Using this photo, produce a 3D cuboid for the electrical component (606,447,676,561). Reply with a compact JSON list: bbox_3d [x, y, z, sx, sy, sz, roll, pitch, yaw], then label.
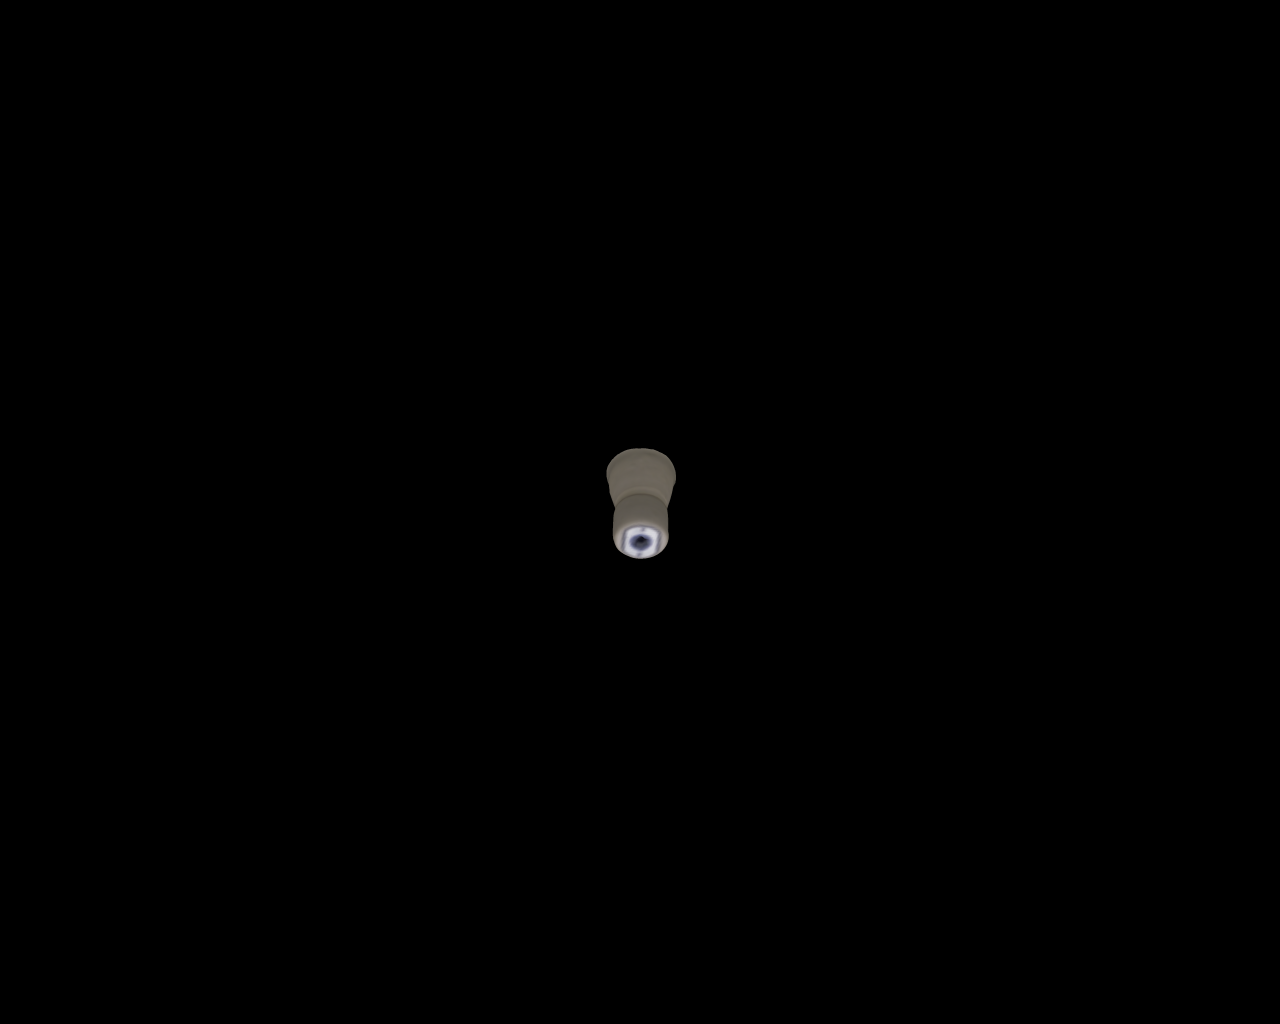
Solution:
[{"bbox_3d":[0.001,-0.003,0.650,0.044,0.044,0.065,0,43,0],"label":"electrical component"}]
